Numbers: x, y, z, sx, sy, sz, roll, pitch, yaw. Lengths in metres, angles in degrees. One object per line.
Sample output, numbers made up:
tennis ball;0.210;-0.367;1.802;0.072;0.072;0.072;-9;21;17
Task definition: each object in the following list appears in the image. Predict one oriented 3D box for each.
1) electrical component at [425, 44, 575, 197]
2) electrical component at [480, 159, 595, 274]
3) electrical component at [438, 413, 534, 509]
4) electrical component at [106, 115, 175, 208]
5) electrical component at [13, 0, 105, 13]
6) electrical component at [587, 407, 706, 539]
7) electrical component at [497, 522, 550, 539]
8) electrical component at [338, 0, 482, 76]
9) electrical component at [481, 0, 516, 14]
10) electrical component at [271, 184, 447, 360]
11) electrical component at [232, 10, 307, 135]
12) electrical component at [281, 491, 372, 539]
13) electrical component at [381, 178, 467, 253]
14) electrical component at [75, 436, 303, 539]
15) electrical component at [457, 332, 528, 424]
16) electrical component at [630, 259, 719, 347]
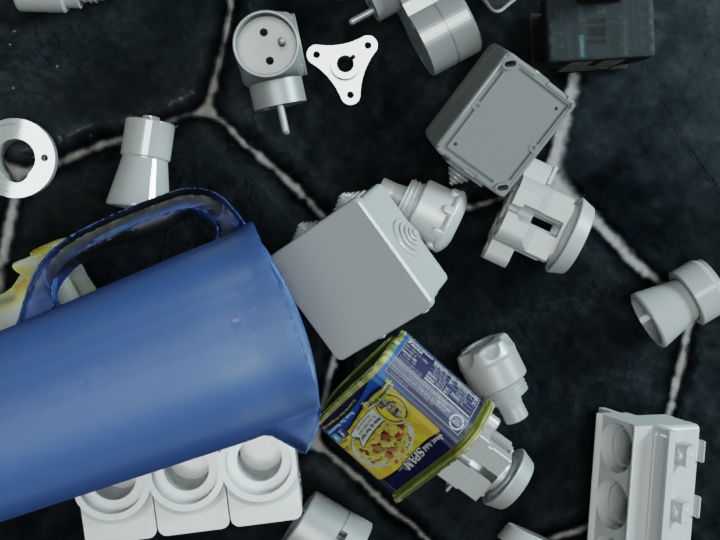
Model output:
electrical component;0.090;-0.100;0.746;0.062;0.061;0.096;34;103;-16
electrical component;0.128;-0.032;0.757;0.057;0.058;0.078;25;93;-1
electrical component;0.090;0.139;0.772;0.055;0.048;0.066;37;108;-4
electrical component;-0.151;-0.075;0.751;0.044;0.044;0.065;8;89;-3
electrical component;-0.204;-0.197;0.740;0.078;0.040;0.040;1;94;-3
electrical component;0.204;0.166;0.770;0.063;0.079;0.121;2;94;-24
electrical component;0.115;0.216;0.776;0.048;0.066;0.055;28;83;-38
electrical component;0.021;-0.196;0.743;0.074;0.052;0.138;-28;95;0
electrical component;0.105;-0.254;0.741;0.109;0.056;0.108;-39;95;1
electrical component;0.000;0.000;0.742;0.100;0.048;0.099;-33;96;30
electrical component;-0.058;-0.131;0.732;0.044;0.077;0.079;-12;95;-1
electrical component;-0.026;0.191;0.768;0.047;0.055;0.055;34;92;0
electrical component;0.041;-0.044;0.760;0.062;0.048;0.048;26;93;3
electrical component;-0.119;0.134;0.756;0.150;0.061;0.089;-7;94;-2
electrical component;0.100;0.080;0.771;0.043;0.043;0.062;-27;96;0
electrical component;0.229;0.023;0.771;0.055;0.045;0.045;-30;95;0
